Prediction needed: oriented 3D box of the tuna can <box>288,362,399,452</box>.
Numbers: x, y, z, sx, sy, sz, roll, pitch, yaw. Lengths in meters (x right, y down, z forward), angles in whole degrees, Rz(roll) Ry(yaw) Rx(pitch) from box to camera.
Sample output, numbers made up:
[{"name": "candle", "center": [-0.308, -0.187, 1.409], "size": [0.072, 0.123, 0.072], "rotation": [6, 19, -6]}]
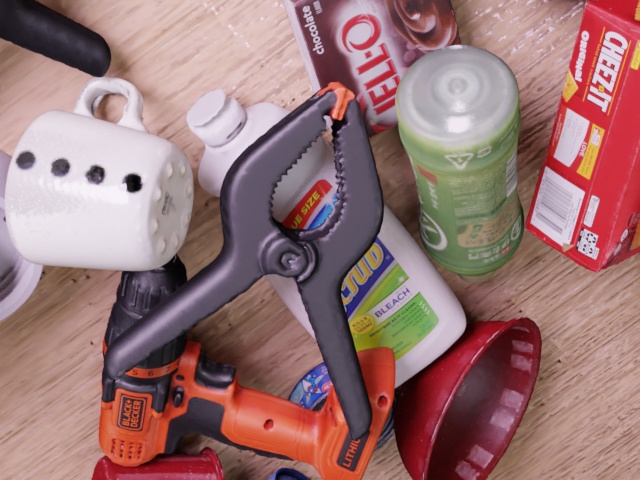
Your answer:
[{"name": "tuna can", "center": [0.019, 0.129, 0.812], "size": [0.086, 0.034, 0.086], "rotation": [-13, 128, -17]}]

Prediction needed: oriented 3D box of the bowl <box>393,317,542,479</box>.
[{"name": "bowl", "center": [0.104, 0.122, 0.808], "size": [0.161, 0.055, 0.162], "rotation": [-35, 138, -40]}]

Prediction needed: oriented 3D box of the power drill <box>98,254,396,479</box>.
[{"name": "power drill", "center": [-0.049, 0.090, 0.695], "size": [0.187, 0.057, 0.185], "rotation": [13, 130, -3]}]

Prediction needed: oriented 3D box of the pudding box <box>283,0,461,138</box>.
[{"name": "pudding box", "center": [0.033, -0.119, 0.631], "size": [0.090, 0.039, 0.113], "rotation": [-27, 132, -5]}]

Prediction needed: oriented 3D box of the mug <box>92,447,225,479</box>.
[{"name": "mug", "center": [-0.118, 0.206, 0.757], "size": [0.081, 0.117, 0.093], "rotation": [4, 159, -22]}]

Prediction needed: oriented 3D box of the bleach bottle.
[{"name": "bleach bottle", "center": [-0.005, 0.001, 0.689], "size": [0.102, 0.068, 0.250], "rotation": [-37, 128, 8]}]

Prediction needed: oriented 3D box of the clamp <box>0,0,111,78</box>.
[{"name": "clamp", "center": [-0.184, -0.106, 0.516], "size": [0.120, 0.039, 0.171], "rotation": [-33, 151, -2]}]

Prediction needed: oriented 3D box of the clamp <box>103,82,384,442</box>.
[{"name": "clamp", "center": [-0.030, 0.010, 0.613], "size": [0.164, 0.036, 0.210], "rotation": [9, 104, -11]}]

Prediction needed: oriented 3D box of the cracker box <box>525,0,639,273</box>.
[{"name": "cracker box", "center": [0.244, -0.087, 0.697], "size": [0.213, 0.072, 0.164], "rotation": [-20, 133, -33]}]

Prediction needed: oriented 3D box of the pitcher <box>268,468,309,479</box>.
[{"name": "pitcher", "center": [-0.075, 0.302, 0.845], "size": [0.243, 0.145, 0.149], "rotation": [-39, 119, 10]}]
